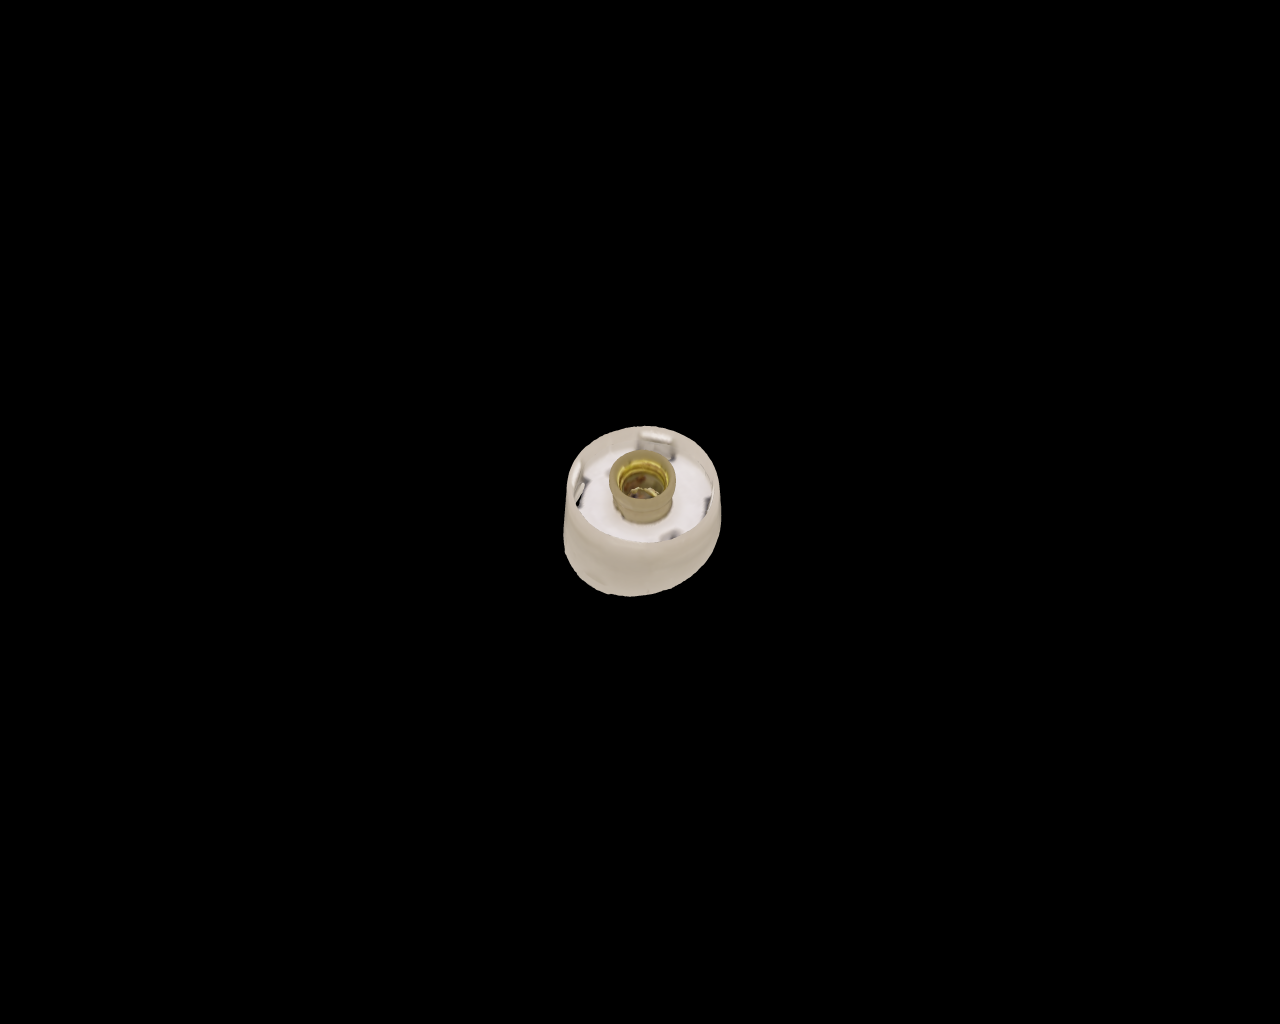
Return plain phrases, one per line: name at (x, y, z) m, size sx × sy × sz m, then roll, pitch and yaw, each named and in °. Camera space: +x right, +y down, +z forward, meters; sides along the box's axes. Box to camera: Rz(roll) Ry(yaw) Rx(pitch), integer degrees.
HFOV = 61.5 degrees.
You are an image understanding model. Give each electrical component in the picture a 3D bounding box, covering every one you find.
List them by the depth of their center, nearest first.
electrical component at (0.001, -0.003, 0.650) m, size 0.099 × 0.099 × 0.064 m, roll 0°, pitch -37°, yaw 0°
